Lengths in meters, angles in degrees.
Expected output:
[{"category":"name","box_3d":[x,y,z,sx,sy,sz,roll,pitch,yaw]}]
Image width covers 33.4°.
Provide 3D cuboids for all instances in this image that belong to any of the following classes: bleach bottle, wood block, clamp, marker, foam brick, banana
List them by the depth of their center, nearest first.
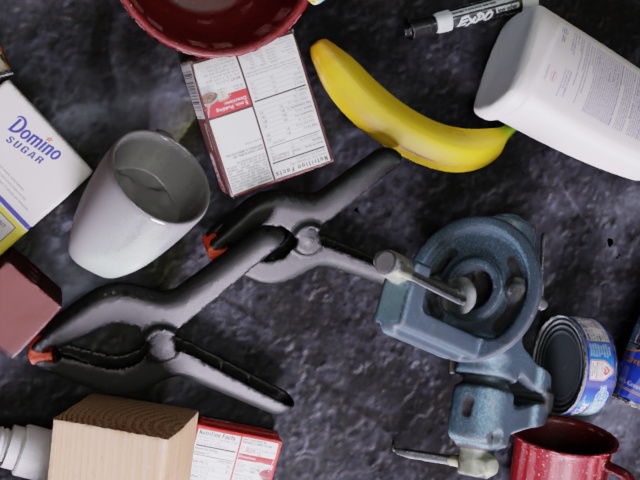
[{"category":"foam brick","box_3d":[-0.227,0.044,0.789,0.051,0.078,0.053,-46,106,-4]},{"category":"wood block","box_3d":[-0.156,0.232,0.814,0.091,0.090,0.206,8,96,7]},{"category":"clamp","box_3d":[-0.119,0.065,0.830,0.209,0.036,0.165,1,112,-10]},{"category":"clamp","box_3d":[-0.006,0.001,0.863,0.171,0.039,0.120,-17,111,-5]},{"category":"banana","box_3d":[0.075,-0.100,0.877,0.197,0.037,0.069,19,62,-20]},{"category":"marker","box_3d":[0.124,-0.187,0.885,0.121,0.020,0.020,-17,101,-13]},{"category":"bleach bottle","box_3d":[0.256,-0.096,0.906,0.250,0.068,0.102,27,72,-19]}]

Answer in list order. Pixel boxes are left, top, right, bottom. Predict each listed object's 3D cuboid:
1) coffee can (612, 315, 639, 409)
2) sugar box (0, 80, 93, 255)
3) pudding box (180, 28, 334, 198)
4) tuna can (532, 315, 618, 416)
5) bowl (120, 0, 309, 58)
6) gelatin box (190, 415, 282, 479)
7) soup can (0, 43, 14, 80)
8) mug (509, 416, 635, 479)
[{"category":"coffee can","box_3d":[0.326,0.090,0.933,0.102,0.103,0.140,22,91,-17]},{"category":"sugar box","box_3d":[-0.263,-0.026,0.786,0.176,0.048,0.093,-43,104,-8]},{"category":"pudding box","box_3d":[-0.049,-0.100,0.840,0.090,0.039,0.113,-20,104,-14]},{"category":"tuna can","box_3d":[0.218,0.108,0.915,0.033,0.086,0.086,6,96,-18]},{"category":"bowl","box_3d":[-0.084,-0.218,0.805,0.162,0.055,0.162,-2,98,-15]},{"category":"gelatin box","box_3d":[-0.078,0.194,0.874,0.073,0.030,0.089,14,94,-15]},{"category":"soup can","box_3d":[-0.270,-0.153,0.756,0.068,0.069,0.102,-24,102,-11]},{"category":"mug","box_3d":[0.216,0.208,0.917,0.093,0.117,0.081,-10,108,-53]}]
